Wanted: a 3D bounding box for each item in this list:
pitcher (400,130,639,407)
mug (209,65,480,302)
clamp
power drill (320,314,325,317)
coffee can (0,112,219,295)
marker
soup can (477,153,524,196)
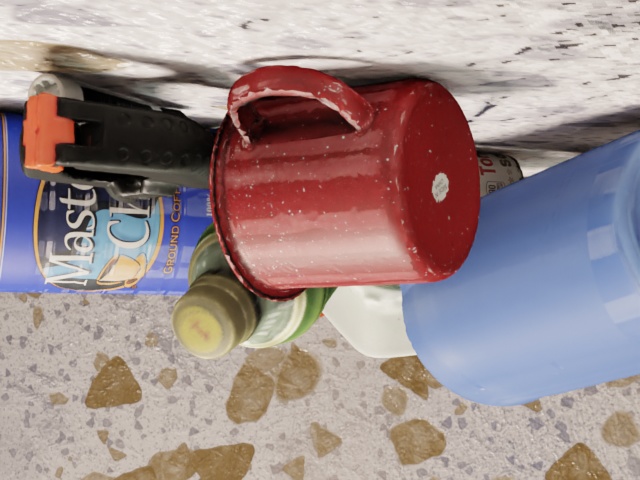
[{"bbox_3d":[0.155,0.020,0.574,0.149,0.145,0.243,-20,175,-19],"label":"pitcher"},{"bbox_3d":[0.009,-0.029,0.432,0.082,0.093,0.117,-4,141,32],"label":"mug"},{"bbox_3d":[-0.083,-0.035,0.472,0.120,0.039,0.171,-8,171,28],"label":"clamp"},{"bbox_3d":[-0.006,0.001,0.854,0.184,0.057,0.188,3,151,-33],"label":"power drill"},{"bbox_3d":[-0.127,-0.019,0.614,0.140,0.103,0.103,2,180,-21],"label":"coffee can"},{"bbox_3d":[-0.095,-0.060,0.505,0.020,0.020,0.121,2,180,20],"label":"marker"},{"bbox_3d":[0.079,-0.027,0.721,0.102,0.068,0.069,2,180,-14],"label":"soup can"}]
